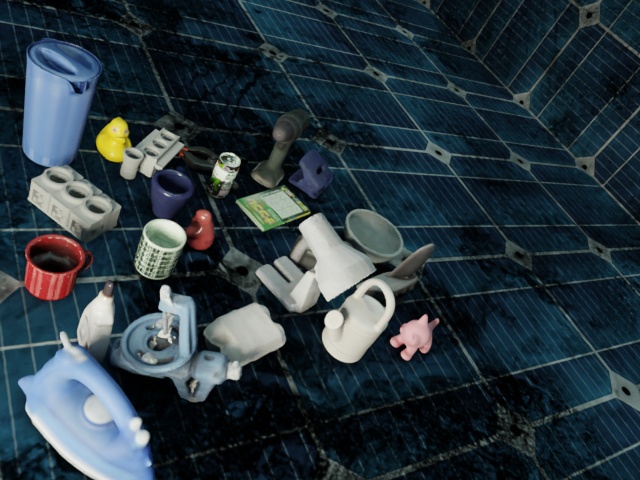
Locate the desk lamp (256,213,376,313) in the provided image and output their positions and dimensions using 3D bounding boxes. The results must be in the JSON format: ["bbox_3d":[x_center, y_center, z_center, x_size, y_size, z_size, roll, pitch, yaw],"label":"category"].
[{"bbox_3d":[-0.008,0.060,1.198,0.203,0.213,0.118,45,39,16],"label":"desk lamp"}]

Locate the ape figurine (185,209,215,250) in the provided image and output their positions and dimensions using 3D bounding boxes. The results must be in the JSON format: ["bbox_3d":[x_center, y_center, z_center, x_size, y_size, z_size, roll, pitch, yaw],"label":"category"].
[{"bbox_3d":[-0.255,-0.029,1.222,0.076,0.092,0.078,46,39,17],"label":"ape figurine"}]

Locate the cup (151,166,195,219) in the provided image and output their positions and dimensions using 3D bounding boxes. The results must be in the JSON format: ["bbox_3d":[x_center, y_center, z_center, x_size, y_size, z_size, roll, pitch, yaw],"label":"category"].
[{"bbox_3d":[-0.327,-0.101,1.249,0.092,0.095,0.117,22,39,-14],"label":"cup"}]

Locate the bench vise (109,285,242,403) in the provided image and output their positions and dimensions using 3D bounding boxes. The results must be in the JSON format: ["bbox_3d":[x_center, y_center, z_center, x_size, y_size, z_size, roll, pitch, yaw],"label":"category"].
[{"bbox_3d":[-0.220,0.159,0.933,0.208,0.219,0.121,11,42,-26],"label":"bench vise"}]

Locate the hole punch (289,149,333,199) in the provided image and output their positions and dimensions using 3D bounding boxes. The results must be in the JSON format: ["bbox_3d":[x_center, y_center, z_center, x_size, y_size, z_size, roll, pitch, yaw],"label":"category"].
[{"bbox_3d":[-0.014,-0.183,1.564,0.101,0.091,0.109,34,37,3],"label":"hole punch"}]

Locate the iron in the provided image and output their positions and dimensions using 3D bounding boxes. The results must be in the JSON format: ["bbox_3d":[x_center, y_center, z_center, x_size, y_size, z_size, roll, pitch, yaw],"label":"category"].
[{"bbox_3d":[-0.312,0.250,0.832,0.258,0.141,0.119,41,38,11],"label":"iron"}]

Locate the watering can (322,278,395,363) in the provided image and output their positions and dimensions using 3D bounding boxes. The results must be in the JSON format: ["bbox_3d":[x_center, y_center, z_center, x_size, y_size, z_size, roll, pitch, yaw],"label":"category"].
[{"bbox_3d":[0.084,0.161,1.168,0.101,0.194,0.173,42,38,13],"label":"watering can"}]

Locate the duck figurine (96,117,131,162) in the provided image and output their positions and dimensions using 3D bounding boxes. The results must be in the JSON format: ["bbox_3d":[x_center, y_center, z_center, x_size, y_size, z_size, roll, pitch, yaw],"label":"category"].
[{"bbox_3d":[-0.467,-0.243,1.315,0.078,0.086,0.104,3,46,-33],"label":"duck figurine"}]

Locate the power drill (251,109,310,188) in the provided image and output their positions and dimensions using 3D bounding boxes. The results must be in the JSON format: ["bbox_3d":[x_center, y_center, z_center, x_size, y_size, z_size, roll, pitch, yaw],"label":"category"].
[{"bbox_3d":[-0.099,-0.240,1.471,0.075,0.208,0.230,31,37,-2],"label":"power drill"}]

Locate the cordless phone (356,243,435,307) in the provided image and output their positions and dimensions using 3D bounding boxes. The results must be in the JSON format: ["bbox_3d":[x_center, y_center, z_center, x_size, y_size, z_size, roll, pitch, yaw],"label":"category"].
[{"bbox_3d":[0.182,0.076,1.338,0.094,0.185,0.148,47,40,19],"label":"cordless phone"}]

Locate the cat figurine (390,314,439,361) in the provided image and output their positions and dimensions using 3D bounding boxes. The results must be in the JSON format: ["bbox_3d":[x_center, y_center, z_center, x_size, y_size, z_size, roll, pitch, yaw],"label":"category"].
[{"bbox_3d":[0.220,0.208,1.274,0.128,0.117,0.067,-15,57,-44],"label":"cat figurine"}]

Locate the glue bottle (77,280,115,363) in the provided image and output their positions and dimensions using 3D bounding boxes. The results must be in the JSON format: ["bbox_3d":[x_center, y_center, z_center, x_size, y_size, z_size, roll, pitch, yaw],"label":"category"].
[{"bbox_3d":[-0.352,0.124,0.918,0.037,0.173,0.078,-1,48,-36],"label":"glue bottle"}]

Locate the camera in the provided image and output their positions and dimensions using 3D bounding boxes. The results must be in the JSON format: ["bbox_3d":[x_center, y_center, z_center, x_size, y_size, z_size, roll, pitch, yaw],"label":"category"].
[{"bbox_3d":[0.013,0.005,1.366,0.143,0.100,0.137,23,38,-12],"label":"camera"}]

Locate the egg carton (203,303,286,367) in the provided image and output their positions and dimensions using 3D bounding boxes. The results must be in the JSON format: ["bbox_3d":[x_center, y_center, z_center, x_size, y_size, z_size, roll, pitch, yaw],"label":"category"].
[{"bbox_3d":[-0.142,0.183,1.086,0.151,0.069,0.107,-20,61,-46],"label":"egg carton"}]

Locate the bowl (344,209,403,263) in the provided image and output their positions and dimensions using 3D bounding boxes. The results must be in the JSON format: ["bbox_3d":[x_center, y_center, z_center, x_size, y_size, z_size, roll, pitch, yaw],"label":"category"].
[{"bbox_3d":[0.126,0.003,1.470,0.168,0.074,0.167,19,39,-16],"label":"bowl"}]
